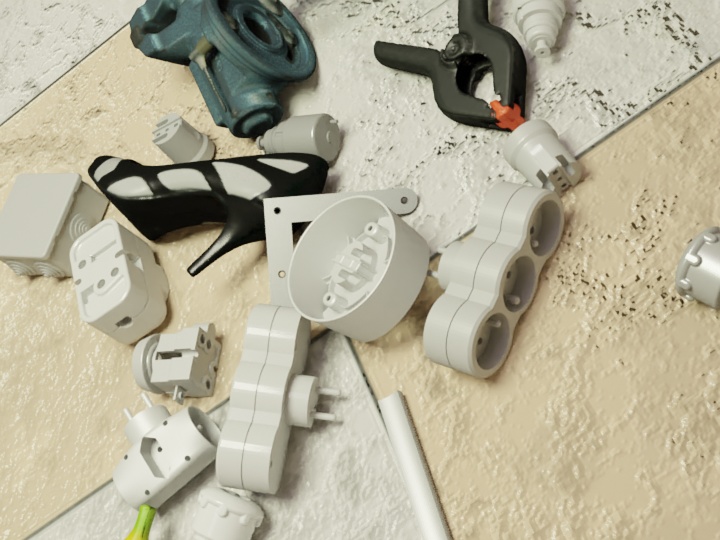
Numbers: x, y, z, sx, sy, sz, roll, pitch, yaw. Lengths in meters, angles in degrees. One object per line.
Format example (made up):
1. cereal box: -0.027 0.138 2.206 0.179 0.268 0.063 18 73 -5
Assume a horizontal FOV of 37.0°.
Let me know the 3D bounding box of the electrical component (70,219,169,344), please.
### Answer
1. electrical component: -0.203 0.012 0.915 0.054 0.059 0.095 -33 50 13

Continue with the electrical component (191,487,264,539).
1. electrical component: -0.099 0.186 0.754 0.048 0.048 0.062 16 81 39

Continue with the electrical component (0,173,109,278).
1. electrical component: -0.294 -0.041 1.013 0.100 0.048 0.099 2 65 34

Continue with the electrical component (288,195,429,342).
1. electrical component: 0.000 0.000 0.772 0.099 0.064 0.099 -40 31 31

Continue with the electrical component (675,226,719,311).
1. electrical component: 0.225 0.006 0.646 0.062 0.048 0.048 33 84 35

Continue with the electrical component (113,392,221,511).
1. electrical component: -0.153 0.129 0.815 0.077 0.043 0.079 -41 66 7

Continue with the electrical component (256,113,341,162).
1. electrical component: -0.053 -0.109 0.900 0.078 0.040 0.040 0 64 34

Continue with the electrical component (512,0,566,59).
1. electrical component: 0.138 -0.196 0.826 0.040 0.040 0.078 -15 56 26

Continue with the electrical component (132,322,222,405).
1. electrical component: -0.146 0.074 0.851 0.055 0.048 0.066 -5 61 23

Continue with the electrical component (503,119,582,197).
1. electrical component: 0.130 -0.078 0.762 0.040 0.040 0.046 -39 55 8

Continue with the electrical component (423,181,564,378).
1. electrical component: 0.079 0.001 0.739 0.074 0.052 0.138 16 73 39

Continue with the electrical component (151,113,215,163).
1. electrical component: -0.160 -0.114 0.969 0.040 0.046 0.040 -20 50 26

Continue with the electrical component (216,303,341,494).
1. electrical component: -0.051 0.093 0.773 0.074 0.052 0.138 6 65 10
